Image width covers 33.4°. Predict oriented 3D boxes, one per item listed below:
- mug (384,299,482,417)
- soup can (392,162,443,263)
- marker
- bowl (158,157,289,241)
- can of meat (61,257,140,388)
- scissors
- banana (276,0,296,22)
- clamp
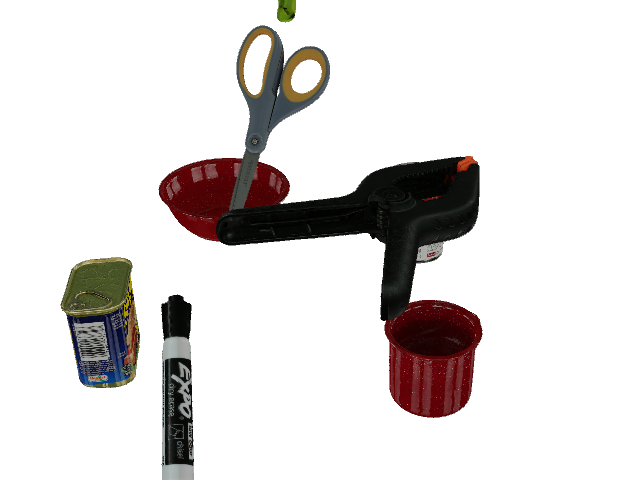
[{"bbox_3d":[0.116,0.112,1.046,0.093,0.081,0.117,26,42,35],"label":"mug"},{"bbox_3d":[0.112,-0.033,1.249,0.068,0.102,0.068,0,25,0],"label":"soup can"},{"bbox_3d":[-0.086,0.091,0.640,0.020,0.121,0.020,-3,-23,-2],"label":"marker"},{"bbox_3d":[-0.119,-0.044,1.328,0.162,0.055,0.162,0,30,0],"label":"bowl"},{"bbox_3d":[-0.199,0.076,0.986,0.057,0.084,0.102,-5,26,-2],"label":"can of meat"},{"bbox_3d":[-0.040,-0.098,0.984,0.096,0.202,0.016,1,-3,8],"label":"scissors"},{"bbox_3d":[-0.083,-0.189,0.674,0.198,0.069,0.037,20,-34,30],"label":"banana"},{"bbox_3d":[0.040,-0.019,0.773,0.165,0.036,0.209,20,35,31],"label":"clamp"}]
